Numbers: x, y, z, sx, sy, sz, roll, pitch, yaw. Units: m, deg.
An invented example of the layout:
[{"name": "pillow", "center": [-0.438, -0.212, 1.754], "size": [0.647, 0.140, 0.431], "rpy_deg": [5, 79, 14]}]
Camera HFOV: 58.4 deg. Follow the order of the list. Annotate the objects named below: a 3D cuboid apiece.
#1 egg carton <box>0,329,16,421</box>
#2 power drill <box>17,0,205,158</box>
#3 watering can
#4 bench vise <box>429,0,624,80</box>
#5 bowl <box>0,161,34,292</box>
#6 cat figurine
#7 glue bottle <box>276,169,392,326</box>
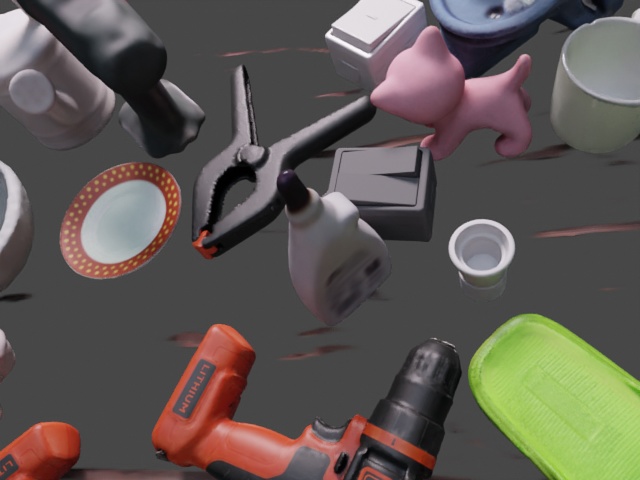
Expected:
[{"name": "egg carton", "center": [-0.347, 0.126, 0.503], "size": [0.150, 0.069, 0.107], "rpy_deg": [-9, 61, 12]}, {"name": "power drill", "center": [-0.202, -0.180, 0.539], "size": [0.076, 0.209, 0.229], "rpy_deg": [-44, 60, -8]}, {"name": "watering can", "center": [-0.299, -0.184, 0.579], "size": [0.172, 0.194, 0.101], "rpy_deg": [27, 73, 27]}, {"name": "bench vise", "center": [0.169, -0.251, 0.458], "size": [0.207, 0.220, 0.121], "rpy_deg": [-43, 59, -8]}, {"name": "bowl", "center": [-0.345, 0.006, 0.562], "size": [0.167, 0.075, 0.167], "rpy_deg": [-7, 61, 13]}, {"name": "cat figurine", "center": [0.109, -0.122, 0.468], "size": [0.127, 0.118, 0.067], "rpy_deg": [-4, 62, 15]}, {"name": "glue bottle", "center": [0.004, 0.001, 0.402], "size": [0.078, 0.173, 0.037], "rpy_deg": [-41, 59, -7]}]
